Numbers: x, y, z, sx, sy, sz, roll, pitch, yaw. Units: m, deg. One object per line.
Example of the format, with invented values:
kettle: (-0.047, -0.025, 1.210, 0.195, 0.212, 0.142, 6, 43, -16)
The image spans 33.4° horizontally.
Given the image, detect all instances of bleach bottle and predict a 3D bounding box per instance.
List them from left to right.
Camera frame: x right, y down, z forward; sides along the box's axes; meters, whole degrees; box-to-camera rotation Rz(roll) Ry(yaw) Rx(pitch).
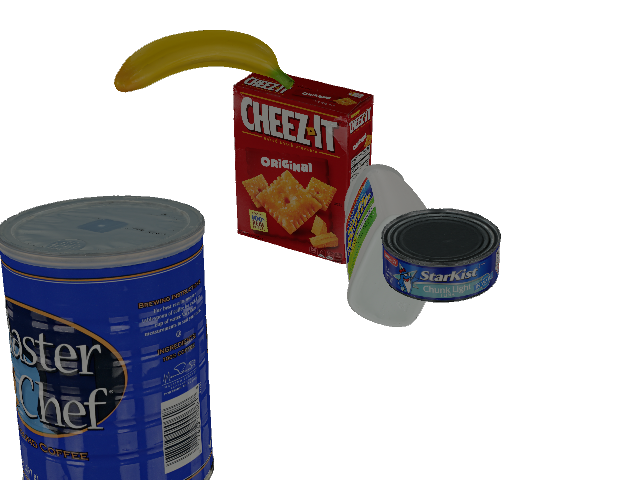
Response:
bleach bottle: (0.056, -0.010, 1.014, 0.068, 0.103, 0.251, 19, 14, -10)

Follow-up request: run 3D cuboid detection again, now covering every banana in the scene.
banana: (-0.121, -0.184, 1.082, 0.197, 0.070, 0.037, -7, -39, -29)

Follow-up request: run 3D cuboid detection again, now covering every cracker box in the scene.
cracker box: (-0.024, -0.090, 1.329, 0.164, 0.214, 0.072, 17, 36, 24)

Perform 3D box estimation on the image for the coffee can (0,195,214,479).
coffee can: (-0.108, 0.057, 0.553, 0.103, 0.140, 0.103, -1, 18, 0)

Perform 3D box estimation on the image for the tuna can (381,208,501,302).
tuna can: (0.087, 0.010, 0.774, 0.086, 0.034, 0.086, -3, 28, 1)
